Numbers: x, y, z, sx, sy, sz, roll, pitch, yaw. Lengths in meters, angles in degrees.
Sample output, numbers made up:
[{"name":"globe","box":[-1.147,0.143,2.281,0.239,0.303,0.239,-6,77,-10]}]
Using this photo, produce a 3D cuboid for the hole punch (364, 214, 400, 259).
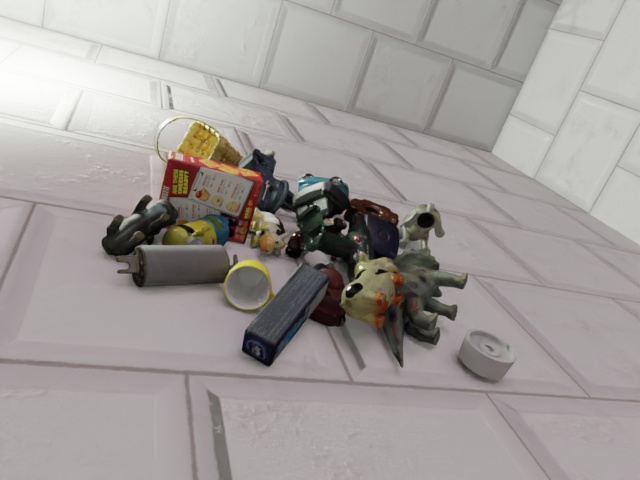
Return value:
[{"name":"hole punch","box":[0.152,0.003,1.424,0.142,0.092,0.116,27,24,-18]}]

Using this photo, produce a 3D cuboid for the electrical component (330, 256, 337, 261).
[{"name":"electrical component","box":[0.073,0.046,1.339,0.102,0.045,0.078,26,-5,7]}]

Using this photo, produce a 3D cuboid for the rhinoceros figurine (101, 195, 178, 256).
[{"name":"rhinoceros figurine","box":[-0.353,-0.027,1.086,0.073,0.112,0.190,38,36,1]}]

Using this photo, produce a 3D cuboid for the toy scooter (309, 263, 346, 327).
[{"name":"toy scooter","box":[0.013,0.118,1.086,0.135,0.075,0.184,29,27,20]}]

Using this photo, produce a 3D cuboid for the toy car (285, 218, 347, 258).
[{"name":"toy car","box":[-0.003,-0.004,1.326,0.053,0.089,0.202,45,30,24]}]

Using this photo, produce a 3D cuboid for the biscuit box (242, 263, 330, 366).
[{"name":"biscuit box","box":[-0.058,0.127,0.949,0.063,0.059,0.203,26,42,15]}]

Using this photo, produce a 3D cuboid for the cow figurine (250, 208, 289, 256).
[{"name":"cow figurine","box":[-0.117,-0.010,1.284,0.098,0.068,0.167,15,23,-27]}]

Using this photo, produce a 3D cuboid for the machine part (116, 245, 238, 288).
[{"name":"machine part","box":[-0.262,0.048,1.018,0.243,0.079,0.079,1,29,-39]}]

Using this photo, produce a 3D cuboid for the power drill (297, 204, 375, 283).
[{"name":"power drill","box":[0.043,-0.003,1.237,0.207,0.086,0.232,33,37,-40]}]

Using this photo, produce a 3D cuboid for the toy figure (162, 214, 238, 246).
[{"name":"toy figure","box":[-0.255,-0.007,1.145,0.089,0.082,0.180,9,25,24]}]

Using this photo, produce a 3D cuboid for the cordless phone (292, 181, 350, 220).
[{"name":"cordless phone","box":[0.033,-0.095,1.395,0.147,0.088,0.184,-20,-9,41]}]

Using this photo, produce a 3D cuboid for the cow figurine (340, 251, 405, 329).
[{"name":"cow figurine","box":[0.100,0.091,1.065,0.127,0.085,0.195,14,27,23]}]

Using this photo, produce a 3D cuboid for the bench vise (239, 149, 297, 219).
[{"name":"bench vise","box":[-0.117,-0.130,1.458,0.240,0.129,0.224,34,32,-28]}]

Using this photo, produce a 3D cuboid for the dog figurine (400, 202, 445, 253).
[{"name":"dog figurine","box":[0.300,-0.066,1.616,0.121,0.172,0.191,28,29,-9]}]

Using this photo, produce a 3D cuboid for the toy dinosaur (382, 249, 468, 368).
[{"name":"toy dinosaur","box":[0.190,0.129,1.164,0.192,0.131,0.405,17,24,29]}]

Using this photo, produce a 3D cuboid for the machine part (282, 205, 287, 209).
[{"name":"machine part","box":[-0.114,-0.130,1.587,0.139,0.039,0.084,36,33,30]}]

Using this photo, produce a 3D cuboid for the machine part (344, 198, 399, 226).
[{"name":"machine part","box":[0.160,-0.072,1.653,0.179,0.056,0.179,16,22,-7]}]

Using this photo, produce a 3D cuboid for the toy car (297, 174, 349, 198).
[{"name":"toy car","box":[0.001,-0.131,1.603,0.162,0.109,0.103,14,39,8]}]
